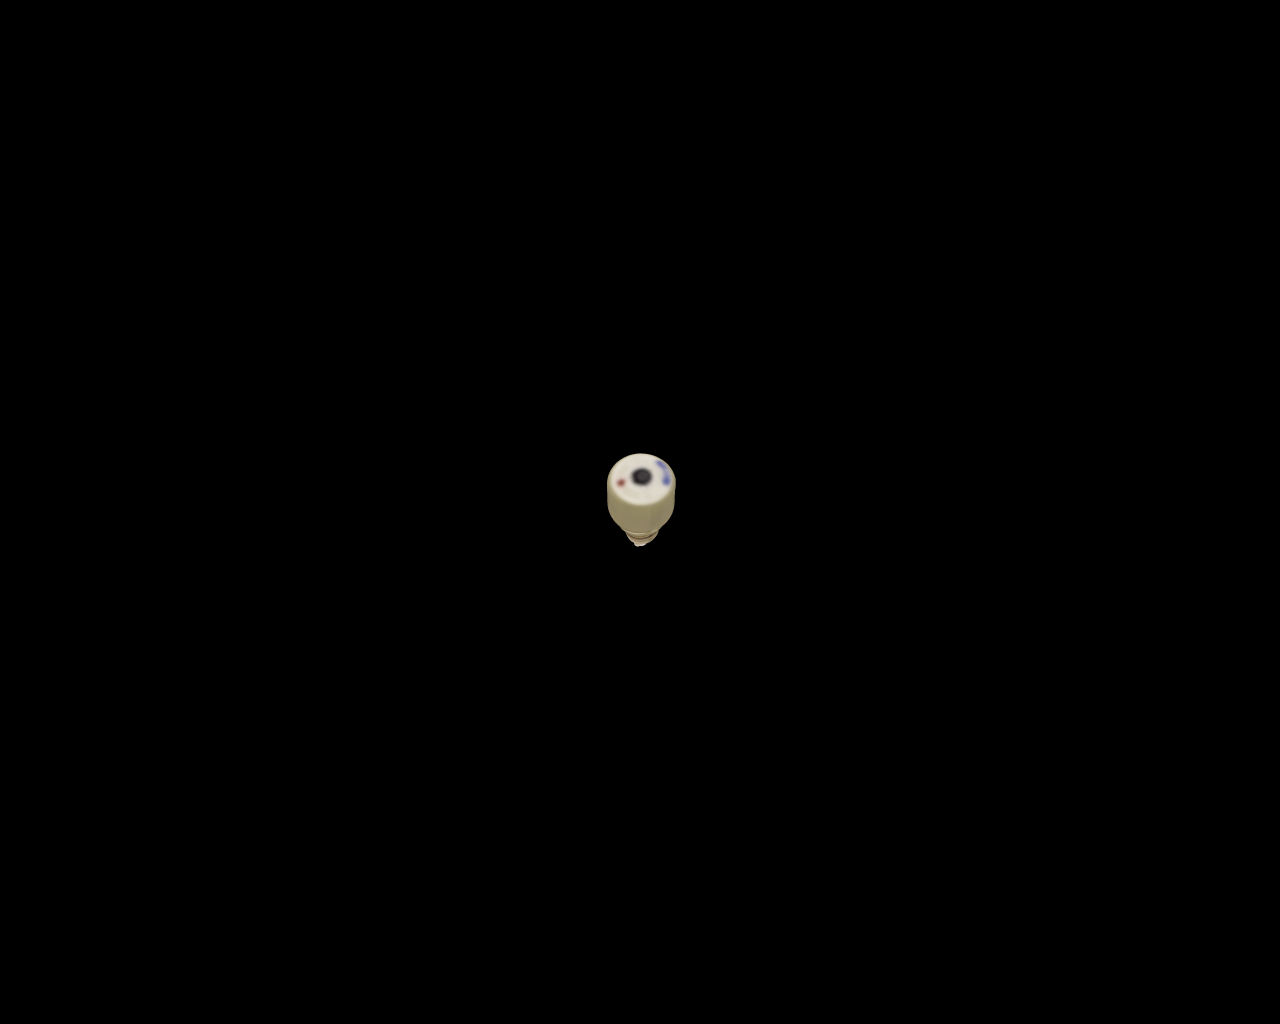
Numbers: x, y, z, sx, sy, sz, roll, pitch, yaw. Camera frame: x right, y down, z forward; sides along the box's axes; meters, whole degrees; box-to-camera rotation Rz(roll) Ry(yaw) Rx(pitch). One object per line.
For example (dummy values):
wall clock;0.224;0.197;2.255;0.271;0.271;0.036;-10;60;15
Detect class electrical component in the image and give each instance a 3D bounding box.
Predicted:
electrical component;0.001;-0.003;0.650;0.040;0.040;0.078;0;-32;0
